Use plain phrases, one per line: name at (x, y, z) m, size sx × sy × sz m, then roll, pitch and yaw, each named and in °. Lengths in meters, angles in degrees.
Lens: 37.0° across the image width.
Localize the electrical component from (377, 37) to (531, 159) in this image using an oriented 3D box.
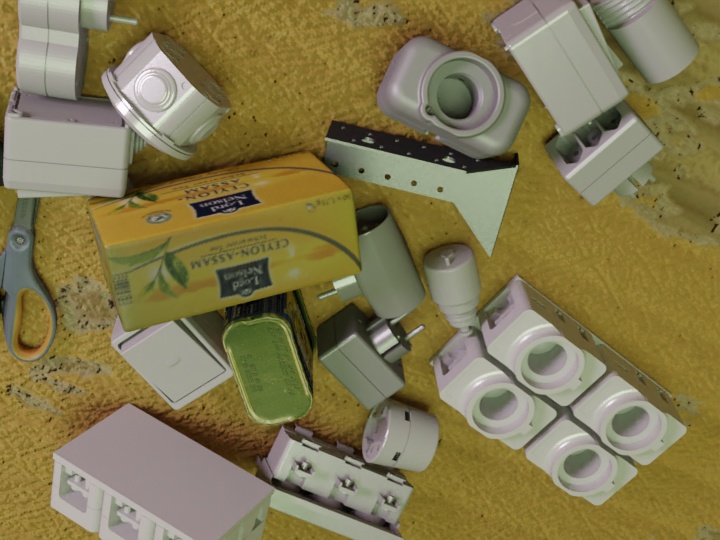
electrical component at (0.064, -0.117, 0.737) m, size 0.095 × 0.059 × 0.053 m, roll 25°, pitch 89°, yaw -8°

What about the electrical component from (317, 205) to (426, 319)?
electrical component at (0.000, 0.000, 0.820) m, size 0.079 × 0.044 × 0.077 m, roll -21°, pitch 118°, yaw 8°

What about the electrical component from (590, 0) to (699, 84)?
electrical component at (0.193, -0.172, 0.738) m, size 0.043 × 0.043 × 0.081 m, roll -37°, pitch 114°, yaw 16°

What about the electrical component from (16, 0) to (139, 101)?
electrical component at (-0.182, -0.178, 0.707) m, size 0.074 × 0.052 × 0.138 m, roll 8°, pitch 118°, yaw -8°

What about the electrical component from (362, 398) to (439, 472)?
electrical component at (0.034, 0.138, 0.894) m, size 0.047 × 0.055 × 0.055 m, roll 18°, pitch 116°, yaw -17°

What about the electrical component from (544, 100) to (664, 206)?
electrical component at (0.188, -0.080, 0.788) m, size 0.066 × 0.047 × 0.077 m, roll -42°, pitch 126°, yaw 18°

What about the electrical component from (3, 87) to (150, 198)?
electrical component at (-0.195, -0.084, 0.744) m, size 0.096 × 0.061 × 0.061 m, roll 4°, pitch 116°, yaw -15°

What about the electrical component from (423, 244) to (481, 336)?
electrical component at (0.075, 0.016, 0.836) m, size 0.040 × 0.040 × 0.078 m, roll -14°, pitch 119°, yaw 4°

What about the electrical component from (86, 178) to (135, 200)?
electrical component at (-0.174, -0.041, 0.790) m, size 0.040 × 0.040 × 0.046 m, roll -24°, pitch 113°, yaw 9°

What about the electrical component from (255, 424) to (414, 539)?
electrical component at (-0.021, 0.181, 0.907) m, size 0.121 × 0.079 × 0.063 m, roll 25°, pitch 93°, yaw -16°

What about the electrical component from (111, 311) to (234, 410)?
electrical component at (-0.139, 0.061, 0.836) m, size 0.062 × 0.061 × 0.096 m, roll -32°, pitch 116°, yaw 13°

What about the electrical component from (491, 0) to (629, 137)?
electrical component at (0.144, -0.143, 0.741) m, size 0.061 × 0.061 × 0.096 m, roll -32°, pitch 116°, yaw 14°

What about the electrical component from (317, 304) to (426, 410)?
electrical component at (0.015, 0.059, 0.852) m, size 0.077 × 0.047 × 0.065 m, roll -36°, pitch 115°, yaw 15°

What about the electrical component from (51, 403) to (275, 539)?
electrical component at (-0.157, 0.181, 0.848) m, size 0.150 × 0.089 × 0.061 m, roll 26°, pitch 121°, yaw 20°

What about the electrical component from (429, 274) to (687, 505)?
electrical component at (0.163, 0.104, 0.879) m, size 0.186 × 0.060 × 0.105 m, roll 36°, pitch 111°, yaw -20°

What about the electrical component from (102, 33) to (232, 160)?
electrical component at (-0.130, -0.118, 0.728) m, size 0.051 × 0.080 × 0.080 m, roll -42°, pitch 113°, yaw 12°
